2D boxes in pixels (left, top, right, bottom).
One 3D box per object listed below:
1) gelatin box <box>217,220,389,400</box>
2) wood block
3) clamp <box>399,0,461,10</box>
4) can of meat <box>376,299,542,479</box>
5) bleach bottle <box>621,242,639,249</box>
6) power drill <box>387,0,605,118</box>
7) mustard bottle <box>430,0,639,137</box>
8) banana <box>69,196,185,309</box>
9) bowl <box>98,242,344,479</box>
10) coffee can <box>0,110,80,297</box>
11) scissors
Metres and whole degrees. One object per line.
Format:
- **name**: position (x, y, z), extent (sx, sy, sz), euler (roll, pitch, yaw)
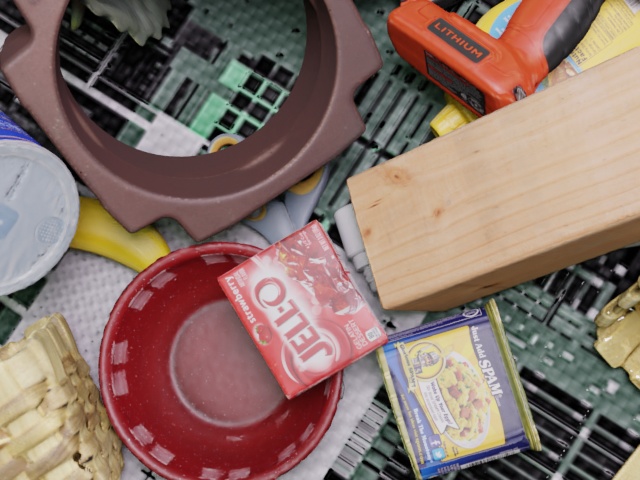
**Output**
- **gelatin box**: position (-0.010, 0.044, 0.665), extent (0.073, 0.030, 0.089), euler (-31, 83, 2)
- **wood block**: position (0.133, -0.029, 0.651), extent (0.206, 0.090, 0.090), euler (-23, 74, 30)
- **clamp**: position (0.104, -0.254, 0.761), extent (0.165, 0.036, 0.210), euler (34, 86, 15)
- **can of meat**: position (0.089, 0.100, 0.700), extent (0.084, 0.057, 0.102), euler (-17, 80, 4)
- **bleach bottle**: position (0.250, -0.073, 0.700), extent (0.251, 0.068, 0.102), euler (-29, 100, 5)
- **power drill**: position (0.132, -0.177, 0.686), extent (0.187, 0.057, 0.185), euler (-46, 67, -5)
- **mustard bottle**: position (0.157, -0.127, 0.727), extent (0.191, 0.058, 0.096), euler (-35, 79, -1)
- **banana**: position (-0.187, 0.001, 0.748), extent (0.198, 0.037, 0.069), euler (8, 81, 6)
- **bowl**: position (-0.062, 0.083, 0.712), extent (0.162, 0.055, 0.162), euler (0, 86, 5)
- **coffee can**: position (-0.230, -0.039, 0.680), extent (0.103, 0.102, 0.140), euler (-51, 47, -4)
- **scissors**: position (-0.005, 0.001, 0.741), extent (0.096, 0.016, 0.202), euler (-35, 80, 4)
